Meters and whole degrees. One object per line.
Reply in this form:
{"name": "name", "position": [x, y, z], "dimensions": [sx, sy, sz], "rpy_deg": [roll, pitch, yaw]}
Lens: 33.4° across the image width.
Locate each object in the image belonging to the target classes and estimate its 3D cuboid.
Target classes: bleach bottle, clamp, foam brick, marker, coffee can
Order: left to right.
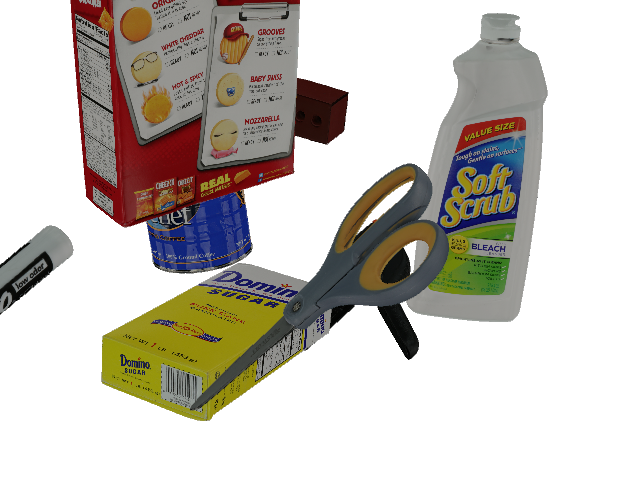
{"name": "marker", "position": [-0.160, 0.034, 0.490], "dimensions": [0.020, 0.020, 0.121], "rpy_deg": [0, 34, 39]}
{"name": "coffee can", "position": [-0.126, -0.052, 1.051], "dimensions": [0.103, 0.140, 0.103], "rpy_deg": [-6, 21, 2]}
{"name": "foam brick", "position": [-0.013, -0.155, 1.268], "dimensions": [0.078, 0.053, 0.051], "rpy_deg": [18, 32, 20]}
{"name": "clamp", "position": [0.056, 0.051, 1.066], "dimensions": [0.120, 0.171, 0.039], "rpy_deg": [14, -37, 14]}
{"name": "bleach bottle", "position": [0.129, -0.060, 0.882], "dimensions": [0.102, 0.251, 0.068], "rpy_deg": [6, 21, 9]}

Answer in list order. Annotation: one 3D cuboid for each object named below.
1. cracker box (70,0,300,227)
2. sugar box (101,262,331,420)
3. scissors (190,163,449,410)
{"name": "cracker box", "position": [-0.098, -0.135, 0.794], "dimensions": [0.163, 0.214, 0.072], "rpy_deg": [-21, 36, -35]}
{"name": "sugar box", "position": [-0.072, 0.069, 0.800], "dimensions": [0.093, 0.048, 0.175], "rpy_deg": [16, 26, 25]}
{"name": "scissors", "position": [0.002, 0.044, 0.611], "dimensions": [0.016, 0.202, 0.096], "rpy_deg": [36, 5, -34]}
